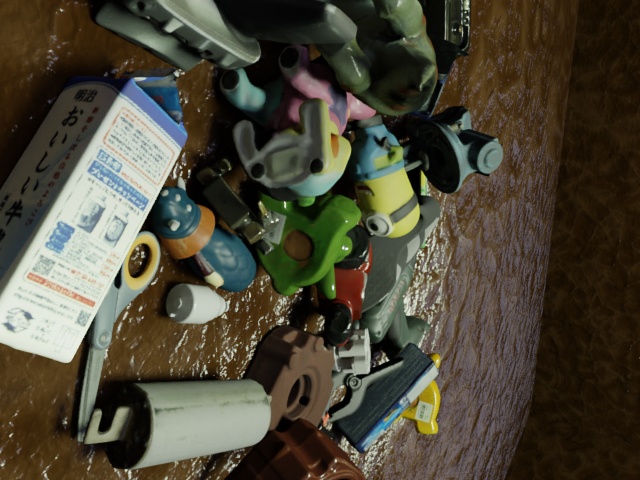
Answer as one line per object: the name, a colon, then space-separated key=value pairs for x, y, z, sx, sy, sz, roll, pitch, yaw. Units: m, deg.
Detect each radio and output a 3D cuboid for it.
radio: x=0.205 y=-0.421 z=0.908 sx=0.131 sy=0.073 sz=0.229 roll=-37 pitch=130 yaw=-48

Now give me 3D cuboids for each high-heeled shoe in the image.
high-heeled shoe: x=0.119 y=0.026 z=0.918 sx=0.248 sy=0.086 sz=0.145 roll=-53 pitch=167 yaw=5

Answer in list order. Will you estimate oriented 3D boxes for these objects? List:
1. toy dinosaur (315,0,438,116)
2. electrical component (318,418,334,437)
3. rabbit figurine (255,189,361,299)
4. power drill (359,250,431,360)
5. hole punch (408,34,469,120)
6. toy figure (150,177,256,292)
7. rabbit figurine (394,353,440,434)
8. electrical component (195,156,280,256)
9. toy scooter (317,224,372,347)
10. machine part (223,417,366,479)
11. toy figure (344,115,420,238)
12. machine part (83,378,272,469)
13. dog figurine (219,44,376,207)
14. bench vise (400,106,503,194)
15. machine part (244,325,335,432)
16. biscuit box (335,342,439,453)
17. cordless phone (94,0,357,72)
toy dinosaur: x=0.065 y=-0.208 z=0.574 sx=0.192 sy=0.131 sz=0.405 roll=33 pitch=32 yaw=-41
electrical component: x=-0.031 y=0.324 z=0.805 sx=0.119 sy=0.048 sz=0.074 roll=-59 pitch=144 yaw=-31
rabbit figurine: x=-0.001 y=-0.002 z=0.683 sx=0.170 sy=0.121 sz=0.159 roll=-38 pitch=137 yaw=-67
power drill: x=0.150 y=0.115 z=0.998 sx=0.232 sy=0.086 sz=0.207 roll=-55 pitch=146 yaw=-30
hole punch: x=0.141 y=-0.256 z=0.817 sx=0.092 sy=0.142 sz=0.116 roll=99 pitch=15 yaw=-50
toy figure: x=-0.120 y=0.001 z=0.539 sx=0.058 sy=0.064 sz=0.154 roll=-35 pitch=137 yaw=4
rabbit figurine: x=0.195 y=0.313 z=1.135 sx=0.173 sy=0.122 sz=0.162 roll=39 pitch=56 yaw=-71
electrical component: x=-0.083 y=-0.037 z=0.554 sx=0.045 sy=0.102 sz=0.078 roll=-41 pitch=162 yaw=0
toy scooter: x=0.035 y=0.069 z=0.796 sx=0.135 sy=0.075 sz=0.184 roll=75 pitch=22 yaw=-71
machine part: x=-0.045 y=0.343 z=0.688 sx=0.201 sy=0.087 sz=0.201 roll=-45 pitch=143 yaw=-11
toy figure: x=0.088 y=-0.088 z=0.766 sx=0.082 sy=0.089 sz=0.180 roll=-107 pitch=-176 yaw=-77
machine part: x=-0.131 y=0.184 z=0.554 sx=0.243 sy=0.079 sz=0.079 roll=17 pitch=86 yaw=-55
dog figurine: x=-0.002 y=-0.132 z=0.622 sx=0.219 sy=0.109 sz=0.191 roll=-5 pitch=78 yaw=-64
bench vise: x=0.161 y=-0.143 z=0.870 sx=0.241 sy=0.224 sz=0.128 roll=-26 pitch=134 yaw=-15
machine part: x=-0.042 y=0.209 z=0.739 sx=0.179 sy=0.056 sz=0.179 roll=-29 pitch=126 yaw=-51
biscuit box: x=0.118 y=0.278 z=0.950 sx=0.202 sy=0.063 sz=0.059 roll=-43 pitch=142 yaw=-10
cordless phone: x=-0.074 y=-0.188 z=0.429 sx=0.146 sy=0.184 sz=0.088 roll=14 pitch=92 yaw=-59
